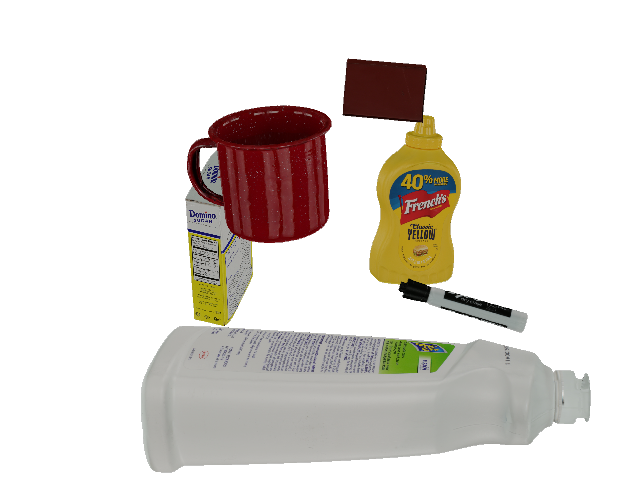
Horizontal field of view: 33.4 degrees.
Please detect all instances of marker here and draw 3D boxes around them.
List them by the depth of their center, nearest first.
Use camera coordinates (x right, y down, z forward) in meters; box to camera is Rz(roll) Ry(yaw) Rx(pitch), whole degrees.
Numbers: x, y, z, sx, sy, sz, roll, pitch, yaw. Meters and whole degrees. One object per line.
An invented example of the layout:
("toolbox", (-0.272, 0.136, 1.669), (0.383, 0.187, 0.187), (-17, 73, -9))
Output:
("marker", (0.132, 0.060, 0.994), (0.121, 0.020, 0.020), (17, 1, 3))

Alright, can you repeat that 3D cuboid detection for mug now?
("mug", (-0.047, -0.051, 0.819), (0.117, 0.081, 0.093), (3, 26, 14))

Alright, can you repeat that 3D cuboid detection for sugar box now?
("sugar box", (-0.107, -0.002, 1.149), (0.048, 0.176, 0.093), (10, 42, 13))

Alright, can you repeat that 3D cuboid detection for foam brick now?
("foam brick", (0.061, -0.143, 1.015), (0.078, 0.051, 0.053), (6, 14, 3))

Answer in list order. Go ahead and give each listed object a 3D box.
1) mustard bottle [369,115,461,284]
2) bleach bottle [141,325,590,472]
("mustard bottle", (0.111, -0.047, 1.216), (0.096, 0.192, 0.058), (0, 17, -13))
("bleach bottle", (0.030, 0.093, 0.626), (0.251, 0.068, 0.102), (1, 19, 7))
